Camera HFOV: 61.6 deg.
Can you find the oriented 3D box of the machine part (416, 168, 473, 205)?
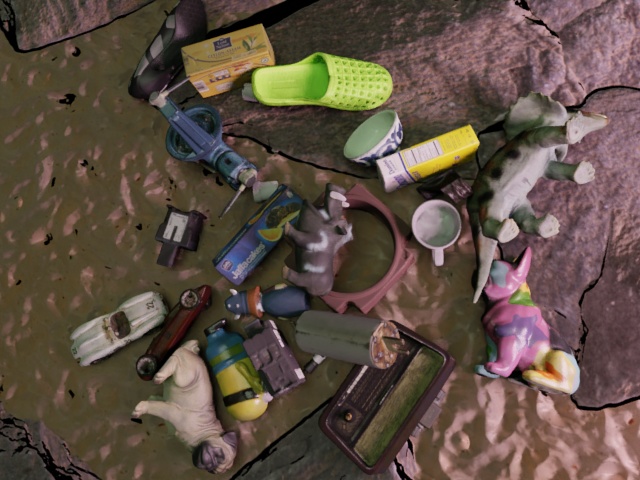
[{"bbox_3d":[0.219,-0.094,0.939,0.084,0.139,0.039,-22,104,0],"label":"machine part"}]

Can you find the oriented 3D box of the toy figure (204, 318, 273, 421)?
[{"bbox_3d":[-0.150,0.230,0.951,0.089,0.082,0.180,-36,79,11],"label":"toy figure"}]

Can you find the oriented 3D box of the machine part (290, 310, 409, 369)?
[{"bbox_3d":[0.042,0.161,0.888,0.243,0.079,0.079,0,76,43],"label":"machine part"}]

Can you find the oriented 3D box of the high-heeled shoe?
[{"bbox_3d":[-0.326,-0.406,1.138,0.145,0.086,0.249,-12,54,37],"label":"high-heeled shoe"}]

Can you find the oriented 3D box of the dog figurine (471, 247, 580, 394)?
[{"bbox_3d":[0.339,0.127,0.885,0.192,0.108,0.219,12,77,12],"label":"dog figurine"}]

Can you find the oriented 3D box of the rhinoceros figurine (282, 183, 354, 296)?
[{"bbox_3d":[-0.002,-0.003,0.893,0.112,0.073,0.190,8,79,12],"label":"rhinoceros figurine"}]

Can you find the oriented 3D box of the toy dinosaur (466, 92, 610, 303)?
[{"bbox_3d":[0.324,-0.095,0.906,0.131,0.192,0.405,40,90,-24],"label":"toy dinosaur"}]

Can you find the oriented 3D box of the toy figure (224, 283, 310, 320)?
[{"bbox_3d":[-0.097,0.114,0.980,0.155,0.057,0.064,-2,72,13],"label":"toy figure"}]

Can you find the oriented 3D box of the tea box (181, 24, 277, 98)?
[{"bbox_3d":[-0.177,-0.355,1.073,0.170,0.098,0.068,-15,77,4],"label":"tea box"}]

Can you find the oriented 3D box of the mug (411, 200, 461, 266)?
[{"bbox_3d":[0.202,-0.010,0.933,0.081,0.107,0.109,-11,85,9],"label":"mug"}]

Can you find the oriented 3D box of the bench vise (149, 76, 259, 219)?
[{"bbox_3d":[-0.218,-0.181,0.980,0.129,0.240,0.224,-39,59,3],"label":"bench vise"}]

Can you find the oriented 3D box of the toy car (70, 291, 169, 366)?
[{"bbox_3d":[-0.380,0.166,1.012,0.202,0.056,0.073,-28,75,1],"label":"toy car"}]

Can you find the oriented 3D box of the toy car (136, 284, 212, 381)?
[{"bbox_3d":[-0.266,0.163,0.977,0.053,0.089,0.202,31,85,10],"label":"toy car"}]

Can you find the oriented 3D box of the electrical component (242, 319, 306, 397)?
[{"bbox_3d":[-0.082,0.200,0.928,0.058,0.114,0.134,-30,75,-3],"label":"electrical component"}]

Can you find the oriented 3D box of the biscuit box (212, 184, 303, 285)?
[{"bbox_3d":[-0.110,-0.010,0.993,0.059,0.063,0.202,42,87,-20],"label":"biscuit box"}]

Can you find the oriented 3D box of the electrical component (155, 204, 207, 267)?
[{"bbox_3d":[-0.274,-0.004,1.037,0.075,0.047,0.119,10,80,11],"label":"electrical component"}]

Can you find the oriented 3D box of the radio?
[{"bbox_3d":[0.110,0.255,0.893,0.131,0.073,0.229,33,84,30],"label":"radio"}]

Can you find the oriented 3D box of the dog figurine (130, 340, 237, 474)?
[{"bbox_3d":[-0.204,0.292,0.943,0.191,0.121,0.172,31,94,2],"label":"dog figurine"}]

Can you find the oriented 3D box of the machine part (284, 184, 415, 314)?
[{"bbox_3d":[0.051,0.016,0.963,0.201,0.087,0.201,43,88,14],"label":"machine part"}]

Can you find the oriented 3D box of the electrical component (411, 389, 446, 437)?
[{"bbox_3d":[0.171,0.286,0.917,0.063,0.021,0.094,33,86,14],"label":"electrical component"}]
